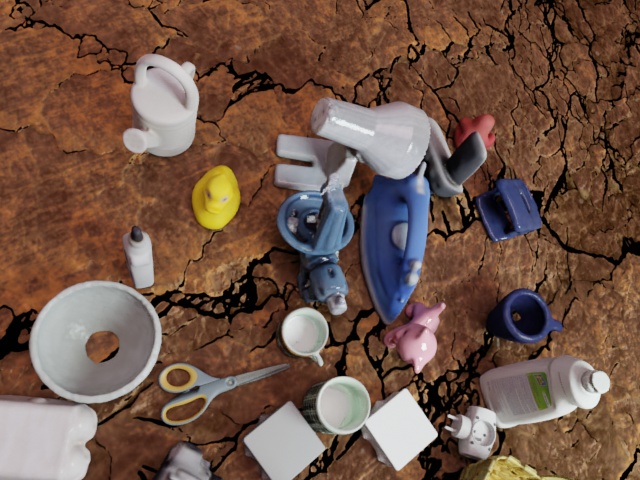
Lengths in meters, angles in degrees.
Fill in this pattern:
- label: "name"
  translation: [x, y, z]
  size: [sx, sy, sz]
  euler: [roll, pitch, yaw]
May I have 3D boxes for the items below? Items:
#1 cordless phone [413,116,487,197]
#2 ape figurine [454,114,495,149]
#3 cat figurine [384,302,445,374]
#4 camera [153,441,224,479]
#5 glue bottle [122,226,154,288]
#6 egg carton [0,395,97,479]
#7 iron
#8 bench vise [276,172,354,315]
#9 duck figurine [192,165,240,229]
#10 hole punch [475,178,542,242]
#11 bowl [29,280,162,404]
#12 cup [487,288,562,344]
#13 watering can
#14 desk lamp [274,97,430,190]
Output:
- label: "cordless phone"
  translation: [0.228, -0.164, 0.999]
  size: [0.094, 0.185, 0.147]
  euler: [-16, 78, -20]
- label: "ape figurine"
  translation: [0.299, -0.206, 1.083]
  size: [0.076, 0.092, 0.078]
  euler: [-41, 88, -23]
- label: "cat figurine"
  translation: [0.160, 0.151, 0.915]
  size: [0.067, 0.117, 0.128]
  euler: [40, 67, -1]
- label: "camera"
  translation: [-0.169, 0.360, 0.761]
  size: [0.137, 0.100, 0.143]
  euler: [31, 67, -5]
- label: "glue bottle"
  translation: [-0.255, 0.014, 0.806]
  size: [0.037, 0.173, 0.078]
  euler: [-14, 77, -20]
- label: "egg carton"
  translation: [-0.375, 0.261, 0.749]
  size: [0.150, 0.069, 0.107]
  euler: [8, 71, -14]
- label: "iron"
  translation: [0.141, 0.003, 0.944]
  size: [0.119, 0.141, 0.258]
  euler: [8, 71, -14]
- label: "bench vise"
  translation: [0.018, -0.002, 0.866]
  size: [0.122, 0.219, 0.207]
  euler: [-30, 83, -22]
- label: "duck figurine"
  translation: [-0.162, -0.077, 0.910]
  size: [0.077, 0.086, 0.104]
  euler: [15, 69, -11]
- label: "hole punch"
  translation: [0.358, -0.063, 1.056]
  size: [0.101, 0.091, 0.108]
  euler: [-16, 78, -20]
- label: "bowl"
  translation: [-0.309, 0.144, 0.802]
  size: [0.168, 0.074, 0.167]
  euler: [5, 72, -15]
- label: "cup"
  translation: [0.343, 0.140, 0.985]
  size: [0.118, 0.095, 0.092]
  euler: [17, 69, -11]
- label: "watering can"
  translation: [-0.236, -0.205, 0.869]
  size: [0.101, 0.193, 0.173]
  euler: [7, 71, -14]
- label: "desk lamp"
  translation: [0.045, -0.151, 0.925]
  size: [0.203, 0.213, 0.118]
  euler: [5, 72, -15]
